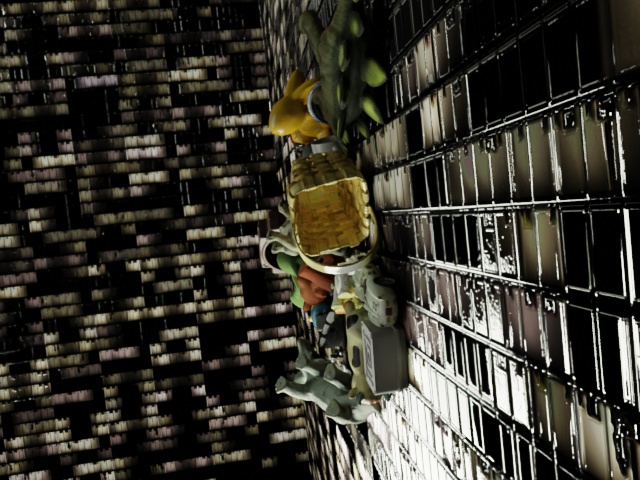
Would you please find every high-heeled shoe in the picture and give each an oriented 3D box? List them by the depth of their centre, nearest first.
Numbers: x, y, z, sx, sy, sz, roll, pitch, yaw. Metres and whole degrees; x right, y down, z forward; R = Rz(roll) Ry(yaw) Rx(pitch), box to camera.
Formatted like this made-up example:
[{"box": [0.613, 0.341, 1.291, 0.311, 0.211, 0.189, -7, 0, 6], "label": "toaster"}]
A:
[{"box": [0.039, 0.199, 1.353, 0.249, 0.086, 0.145, 157, 109, -77], "label": "high-heeled shoe"}]

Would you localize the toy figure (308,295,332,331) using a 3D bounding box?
[{"box": [0.013, 0.204, 1.533, 0.180, 0.082, 0.089, -107, 30, -87], "label": "toy figure"}]

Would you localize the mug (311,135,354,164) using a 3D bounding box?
[{"box": [0.038, -0.156, 1.104, 0.110, 0.081, 0.107, -141, 33, -64], "label": "mug"}]

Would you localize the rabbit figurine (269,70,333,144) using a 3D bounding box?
[{"box": [-0.033, -0.268, 1.138, 0.122, 0.173, 0.162, 33, 124, 34], "label": "rabbit figurine"}]

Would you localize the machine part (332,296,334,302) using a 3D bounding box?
[{"box": [0.041, 0.112, 1.414, 0.139, 0.039, 0.084, -103, 19, -51], "label": "machine part"}]

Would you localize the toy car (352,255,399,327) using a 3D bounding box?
[{"box": [0.093, 0.084, 0.939, 0.202, 0.056, 0.073, -121, 26, -70], "label": "toy car"}]

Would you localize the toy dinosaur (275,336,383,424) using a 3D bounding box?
[{"box": [0.043, 0.345, 1.213, 0.405, 0.192, 0.131, 19, 83, 51], "label": "toy dinosaur"}]

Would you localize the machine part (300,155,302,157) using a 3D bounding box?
[{"box": [-0.026, -0.177, 1.582, 0.179, 0.056, 0.179, 175, 89, -83], "label": "machine part"}]

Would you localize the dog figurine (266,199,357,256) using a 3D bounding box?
[{"box": [-0.004, -0.001, 1.196, 0.172, 0.191, 0.121, 21, -93, -78], "label": "dog figurine"}]

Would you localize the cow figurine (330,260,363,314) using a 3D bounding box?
[{"box": [0.057, 0.102, 1.166, 0.167, 0.068, 0.098, 109, 159, -64], "label": "cow figurine"}]

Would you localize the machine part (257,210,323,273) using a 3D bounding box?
[{"box": [-0.080, 0.007, 1.583, 0.201, 0.201, 0.087, 93, 171, -48], "label": "machine part"}]

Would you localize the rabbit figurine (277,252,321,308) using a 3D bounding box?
[{"box": [-0.056, 0.099, 1.513, 0.170, 0.121, 0.159, 47, 164, -10], "label": "rabbit figurine"}]

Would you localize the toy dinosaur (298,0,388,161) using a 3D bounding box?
[{"box": [0.044, -0.288, 0.861, 0.470, 0.105, 0.199, 79, 171, -52], "label": "toy dinosaur"}]

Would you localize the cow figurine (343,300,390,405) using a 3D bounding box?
[{"box": [0.089, 0.219, 1.003, 0.127, 0.086, 0.194, -101, 7, -71], "label": "cow figurine"}]

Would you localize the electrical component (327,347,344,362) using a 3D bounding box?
[{"box": [0.041, 0.301, 1.524, 0.102, 0.045, 0.078, -105, 10, -46], "label": "electrical component"}]

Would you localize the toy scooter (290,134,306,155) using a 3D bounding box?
[{"box": [-0.047, -0.299, 1.476, 0.183, 0.075, 0.135, 103, -177, -54], "label": "toy scooter"}]

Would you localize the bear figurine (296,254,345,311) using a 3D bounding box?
[{"box": [-0.012, 0.091, 1.327, 0.196, 0.132, 0.120, -31, 26, 57], "label": "bear figurine"}]

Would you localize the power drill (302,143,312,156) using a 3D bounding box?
[{"box": [-0.008, -0.145, 1.400, 0.232, 0.086, 0.207, -107, 9, -59], "label": "power drill"}]
